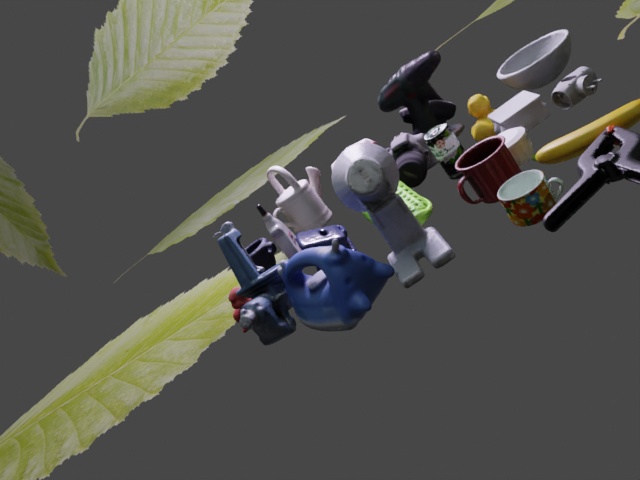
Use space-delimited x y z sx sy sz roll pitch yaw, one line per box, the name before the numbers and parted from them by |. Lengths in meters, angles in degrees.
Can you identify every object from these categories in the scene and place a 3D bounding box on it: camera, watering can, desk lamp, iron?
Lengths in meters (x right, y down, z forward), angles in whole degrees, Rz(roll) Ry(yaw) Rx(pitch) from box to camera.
camera | 0.184 -0.169 1.270 0.143 0.101 0.137 -31 19 24
watering can | -0.060 -0.115 1.463 0.100 0.194 0.173 -22 24 41
desk lamp | 0.110 -0.058 0.955 0.118 0.214 0.203 -36 18 7
iron | -0.003 0.070 0.981 0.257 0.142 0.119 -16 29 50

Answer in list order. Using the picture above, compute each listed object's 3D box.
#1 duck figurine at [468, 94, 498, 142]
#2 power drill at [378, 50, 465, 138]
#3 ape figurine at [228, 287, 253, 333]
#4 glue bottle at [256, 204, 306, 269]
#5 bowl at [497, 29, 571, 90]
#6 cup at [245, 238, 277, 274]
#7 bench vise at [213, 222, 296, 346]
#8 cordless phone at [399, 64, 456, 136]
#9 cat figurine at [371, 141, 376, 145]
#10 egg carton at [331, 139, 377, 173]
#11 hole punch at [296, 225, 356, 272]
duck figurine | 0.345 -0.267 1.220 0.077 0.086 0.105 -21 25 43
power drill | 0.245 -0.322 1.350 0.076 0.209 0.229 -48 20 -27
ape figurine | -0.156 0.138 1.196 0.076 0.092 0.077 -46 19 -21
glue bottle | -0.088 -0.012 1.298 0.037 0.173 0.078 -36 18 9
bowl | 0.479 -0.380 1.253 0.167 0.075 0.167 -34 18 13
cup | -0.127 0.052 1.345 0.117 0.095 0.092 -24 23 39
bench vise | -0.117 0.071 1.072 0.121 0.220 0.207 -37 18 6
cordless phone | 0.254 -0.374 1.499 0.094 0.185 0.147 -46 19 -22
cat figurine | 0.103 -0.185 1.439 0.127 0.118 0.067 -34 18 13
egg carton | 0.100 -0.223 1.622 0.107 0.069 0.150 -19 26 46
hole punch | 0.011 0.004 1.199 0.101 0.091 0.108 -38 18 3
